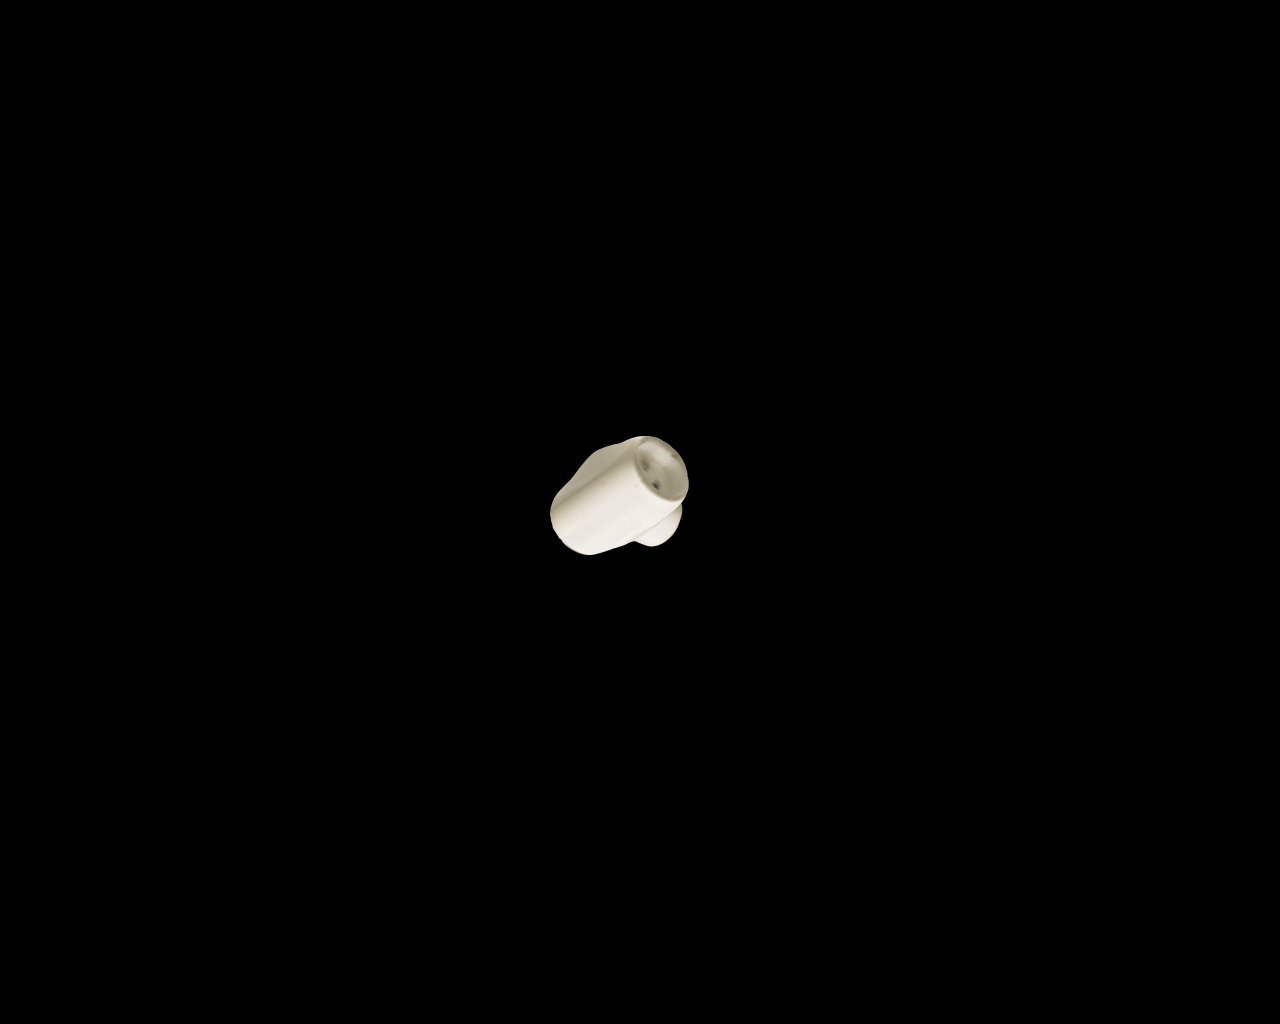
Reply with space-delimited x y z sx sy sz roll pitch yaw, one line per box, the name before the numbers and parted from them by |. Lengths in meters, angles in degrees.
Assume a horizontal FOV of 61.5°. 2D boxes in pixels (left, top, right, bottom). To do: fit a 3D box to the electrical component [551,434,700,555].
electrical component | 0.001 -0.003 0.650 0.079 0.043 0.077 27 -44 -33
